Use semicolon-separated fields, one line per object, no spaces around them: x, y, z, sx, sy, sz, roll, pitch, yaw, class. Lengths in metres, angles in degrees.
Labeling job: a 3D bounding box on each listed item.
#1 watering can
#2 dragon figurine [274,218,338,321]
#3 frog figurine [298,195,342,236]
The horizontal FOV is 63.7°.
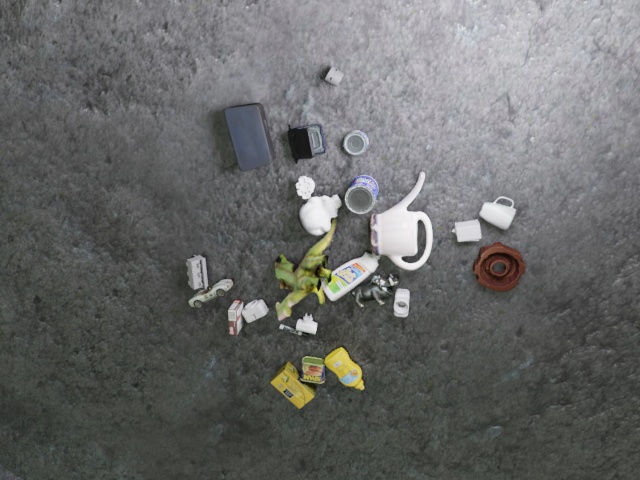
0.282;-0.064;1.825;0.224;0.104;0.346;-2;94;11;watering can
-0.073;0.104;1.919;0.243;0.121;0.415;7;75;27;dragon figurine
0.006;-0.093;1.856;0.158;0.123;0.138;-21;84;29;frog figurine
